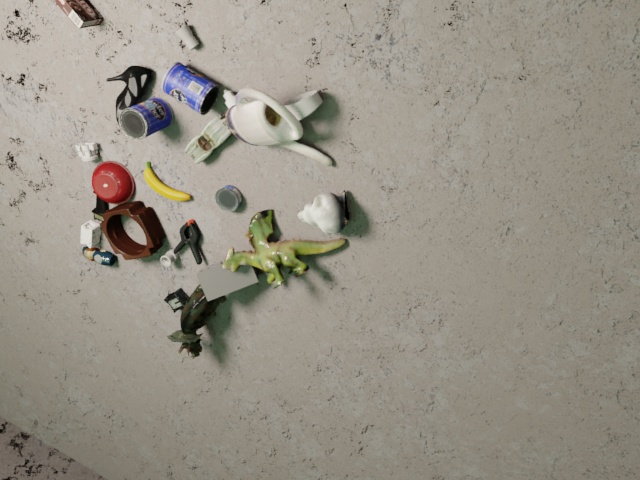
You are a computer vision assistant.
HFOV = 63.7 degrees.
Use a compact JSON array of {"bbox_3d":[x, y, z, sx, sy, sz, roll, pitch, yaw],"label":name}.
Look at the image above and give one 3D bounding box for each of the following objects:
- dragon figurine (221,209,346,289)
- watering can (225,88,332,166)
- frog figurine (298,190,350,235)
[{"bbox_3d":[-0.141,0.013,1.696,0.408,0.123,0.242,-31,95,11],"label":"dragon figurine"},{"bbox_3d":[-0.130,-0.313,1.498,0.224,0.105,0.342,4,152,44],"label":"watering can"},{"bbox_3d":[0.005,-0.079,1.579,0.159,0.126,0.134,-6,135,11],"label":"frog figurine"}]
